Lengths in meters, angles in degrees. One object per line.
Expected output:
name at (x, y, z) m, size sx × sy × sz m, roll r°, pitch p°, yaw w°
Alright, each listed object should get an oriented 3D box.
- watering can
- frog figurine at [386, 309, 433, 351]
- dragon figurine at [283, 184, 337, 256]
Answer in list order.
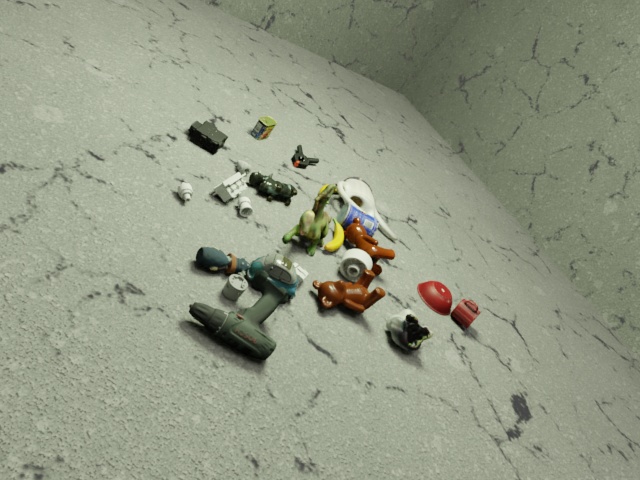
watering can at (0.195, -0.144, 2.190) m, size 0.344 × 0.102 × 0.229 m, roll 38°, pitch 27°, yaw -22°
frog figurine at (0.275, 0.286, 1.669) m, size 0.137 × 0.123 × 0.159 m, roll 19°, pitch -4°, yaw -15°
dragon figurine at (0.005, -0.089, 1.764) m, size 0.122 × 0.238 × 0.417 m, roll 34°, pitch 30°, yaw 5°
